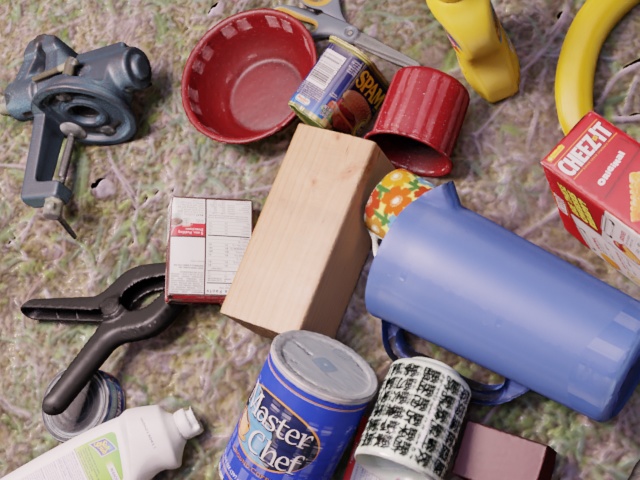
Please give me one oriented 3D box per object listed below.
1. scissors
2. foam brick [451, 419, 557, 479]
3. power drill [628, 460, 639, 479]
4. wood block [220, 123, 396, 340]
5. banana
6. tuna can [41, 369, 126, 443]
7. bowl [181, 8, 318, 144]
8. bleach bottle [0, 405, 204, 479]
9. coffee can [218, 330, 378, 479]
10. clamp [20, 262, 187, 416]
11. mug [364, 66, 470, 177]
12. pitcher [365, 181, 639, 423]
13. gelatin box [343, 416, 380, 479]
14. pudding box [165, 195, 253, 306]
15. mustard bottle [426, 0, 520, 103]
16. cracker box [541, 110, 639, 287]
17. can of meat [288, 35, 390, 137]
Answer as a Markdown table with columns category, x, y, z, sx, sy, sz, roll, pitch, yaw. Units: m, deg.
| category | x | y | z | sx | sy | sz | roll | pitch | yaw |
| --- | --- | --- | --- | --- | --- | --- | --- | --- | --- |
| scissors | 0.035 | -0.244 | 1.176 | 0.202 | 0.016 | 0.096 | 15 | 78 | 26 |
| foam brick | 0.164 | 0.198 | 0.946 | 0.078 | 0.053 | 0.051 | 15 | 78 | 25 |
| power drill | 0.330 | 0.195 | 0.879 | 0.185 | 0.057 | 0.187 | 27 | 80 | 31 |
| wood block | -0.008 | 0.001 | 1.064 | 0.090 | 0.090 | 0.206 | 17 | 79 | 26 |
| banana | 0.270 | -0.182 | 1.047 | 0.070 | 0.037 | 0.198 | 23 | 81 | 27 |
| tuna can | -0.252 | 0.177 | 1.132 | 0.086 | 0.033 | 0.086 | -7 | 68 | 19 |
| bowl | -0.069 | -0.170 | 1.169 | 0.162 | 0.055 | 0.162 | -7 | 69 | 19 |
| bleach bottle | -0.230 | 0.247 | 1.070 | 0.251 | 0.068 | 0.102 | -29 | 76 | -3 |
| coffee can | -0.021 | 0.168 | 0.974 | 0.103 | 0.102 | 0.140 | 37 | 115 | 28 |
| clamp | -0.218 | 0.090 | 1.129 | 0.210 | 0.036 | 0.164 | -23 | 46 | 4 |
| mug | 0.094 | -0.119 | 1.075 | 0.117 | 0.093 | 0.081 | -7 | 58 | 58 |
| pitcher | 0.169 | 0.070 | 0.958 | 0.243 | 0.149 | 0.145 | 28 | 68 | 24 |
| gelatin box | 0.072 | 0.211 | 0.992 | 0.089 | 0.030 | 0.073 | 12 | 75 | 25 |
| pudding box | -0.114 | 0.012 | 1.113 | 0.090 | 0.039 | 0.113 | 3 | 71 | -11 |
| mustard bottle | 0.143 | -0.212 | 1.021 | 0.058 | 0.191 | 0.096 | -22 | 65 | 13 |
| cracker box | 0.298 | 0.001 | 0.899 | 0.072 | 0.164 | 0.214 | -47 | 62 | -2 |
| can of meat | 0.021 | -0.148 | 1.100 | 0.057 | 0.102 | 0.084 | 35 | 89 | 28 |
